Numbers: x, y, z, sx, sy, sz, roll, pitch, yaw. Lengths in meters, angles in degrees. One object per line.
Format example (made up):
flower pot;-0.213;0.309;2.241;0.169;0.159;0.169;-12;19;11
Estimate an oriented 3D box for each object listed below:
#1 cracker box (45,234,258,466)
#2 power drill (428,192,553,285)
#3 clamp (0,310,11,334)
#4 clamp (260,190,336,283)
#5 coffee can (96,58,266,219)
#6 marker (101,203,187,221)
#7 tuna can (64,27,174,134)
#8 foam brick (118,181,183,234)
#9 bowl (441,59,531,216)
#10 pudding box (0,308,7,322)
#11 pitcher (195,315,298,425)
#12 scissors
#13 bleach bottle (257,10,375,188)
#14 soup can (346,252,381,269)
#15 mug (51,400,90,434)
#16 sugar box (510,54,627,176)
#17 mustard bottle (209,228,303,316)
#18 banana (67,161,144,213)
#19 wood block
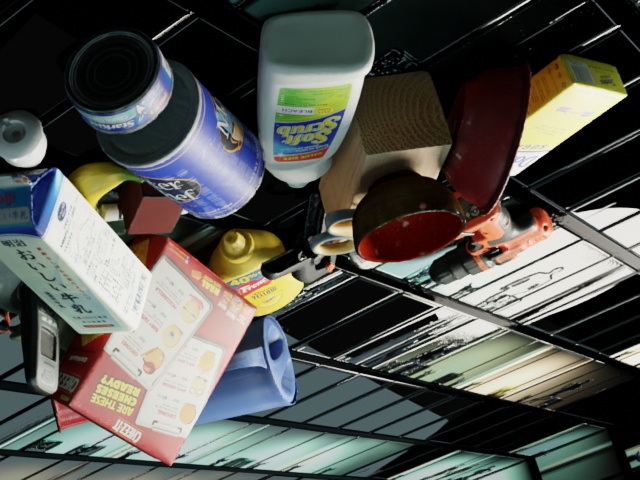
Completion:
cracker box;-0.190;0.123;1.221;0.072;0.213;0.164;10;155;48
power drill;0.198;-0.005;1.403;0.185;0.057;0.187;-29;155;20
clamp;-0.464;0.092;1.245;0.209;0.036;0.165;-1;153;-29
clamp;-0.008;0.002;1.293;0.120;0.039;0.171;-52;164;6
coffee can;-0.125;-0.090;0.979;0.103;0.103;0.140;-22;155;14
marker;-0.177;-0.035;1.166;0.121;0.020;0.020;-6;154;-20
tuna can;-0.167;-0.133;0.884;0.086;0.086;0.033;-17;154;4
foam brick;-0.172;-0.046;1.103;0.051;0.053;0.078;-3;153;-26
bowl;0.160;-0.108;1.075;0.055;0.162;0.162;13;151;-4
pudding box;-0.391;0.047;1.122;0.039;0.090;0.113;-45;155;-3
pitcher;-0.165;0.202;1.548;0.243;0.145;0.149;-17;123;11
scissors;0.072;-0.001;1.167;0.201;0.016;0.096;11;147;-43
bleach bottle;-0.010;-0.120;1.028;0.102;0.068;0.251;-3;156;-4
soup can;0.083;-0.013;1.303;0.102;0.068;0.068;-26;153;23
mug;-0.347;0.221;1.540;0.081;0.093;0.117;-13;-174;-18
sugar box;0.236;-0.132;1.168;0.093;0.048;0.177;4;148;-37
mustard bottle;-0.085;0.033;1.315;0.096;0.058;0.191;-23;154;1
banana;-0.234;-0.032;1.093;0.069;0.037;0.198;36;148;-5
wood block;0.063;-0.079;1.127;0.090;0.090;0.206;-9;155;-12
